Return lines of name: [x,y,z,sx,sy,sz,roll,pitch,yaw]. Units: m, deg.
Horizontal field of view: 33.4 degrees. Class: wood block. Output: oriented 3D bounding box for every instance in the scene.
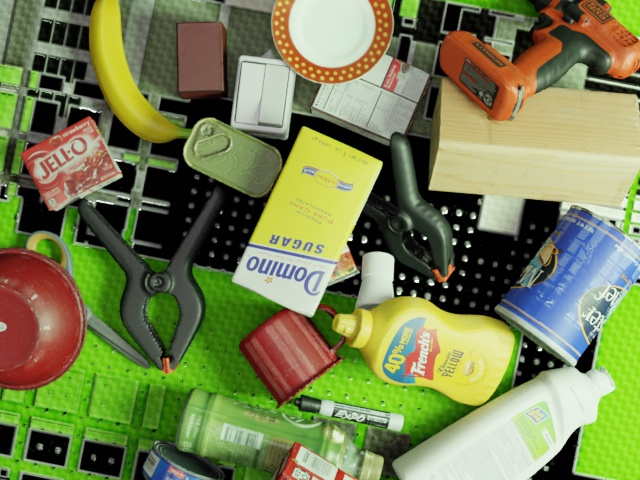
wood block: [0.224,-0.103,1.128,0.206,0.090,0.091,6,59,1]

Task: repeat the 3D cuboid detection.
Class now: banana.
banana: [-0.212,-0.182,1.180,0.069,0.037,0.198,-30,90,-18]

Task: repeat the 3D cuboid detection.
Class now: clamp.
clamp: [-0.167,0.039,1.172,0.164,0.036,0.210,-13,89,3]
clamp: [0.081,-0.026,1.158,0.039,0.120,0.171,-38,105,-42]

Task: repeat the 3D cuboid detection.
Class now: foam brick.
foam brick: [-0.129,-0.196,1.168,0.051,0.053,0.078,-1,88,1]

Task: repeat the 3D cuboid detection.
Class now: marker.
marker: [0.031,0.189,1.168,0.121,0.020,0.020,13,89,-7]

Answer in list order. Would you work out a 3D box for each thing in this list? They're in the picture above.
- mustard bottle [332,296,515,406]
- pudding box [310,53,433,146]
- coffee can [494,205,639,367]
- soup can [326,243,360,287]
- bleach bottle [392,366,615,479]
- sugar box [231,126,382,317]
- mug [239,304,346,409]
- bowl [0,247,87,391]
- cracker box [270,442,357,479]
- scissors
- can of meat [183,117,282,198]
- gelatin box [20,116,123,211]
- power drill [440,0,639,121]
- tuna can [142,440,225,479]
mustard bottle: [0.103,0.110,1.126,0.191,0.058,0.096,17,111,-18]
pudding box: [0.056,-0.161,1.173,0.113,0.039,0.090,23,89,3]
coffee can: [0.268,0.049,1.133,0.103,0.103,0.140,37,89,1]
soup can: [-0.008,0.001,1.156,0.068,0.068,0.102,-22,88,0]
bleach bottle: [0.208,0.219,1.151,0.250,0.068,0.102,-30,104,-4]
sugar box: [-0.013,-0.018,1.098,0.093,0.048,0.176,24,88,3]
mug: [-0.024,0.114,1.141,0.117,0.093,0.081,-38,84,15]
bowl: [-0.337,0.091,1.153,0.162,0.055,0.162,1,97,5]
cracker box: [-0.013,0.342,1.111,0.164,0.072,0.214,31,112,0]
scissors: [-0.262,0.060,1.183,0.202,0.016,0.096,24,91,1]
can of meat: [-0.091,-0.085,1.150,0.102,0.084,0.057,26,89,1]
gelatin box: [-0.275,-0.083,1.180,0.089,0.030,0.073,-28,88,-1]
power drill: [0.218,-0.213,1.113,0.187,0.057,0.185,-29,61,-22]
tuna can: [-0.147,0.250,1.144,0.086,0.086,0.034,27,91,1]
